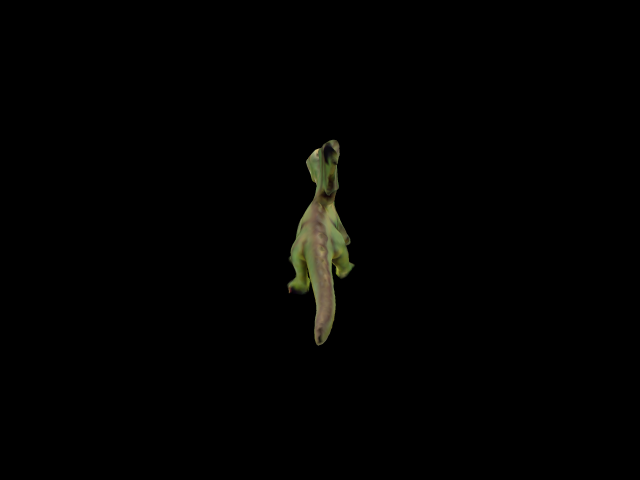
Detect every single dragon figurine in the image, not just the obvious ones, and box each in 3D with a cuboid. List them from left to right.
[{"bbox_3d":[0.003,-0.043,0.850,0.122,0.238,0.418,-1,25,-3],"label":"dragon figurine"}]
